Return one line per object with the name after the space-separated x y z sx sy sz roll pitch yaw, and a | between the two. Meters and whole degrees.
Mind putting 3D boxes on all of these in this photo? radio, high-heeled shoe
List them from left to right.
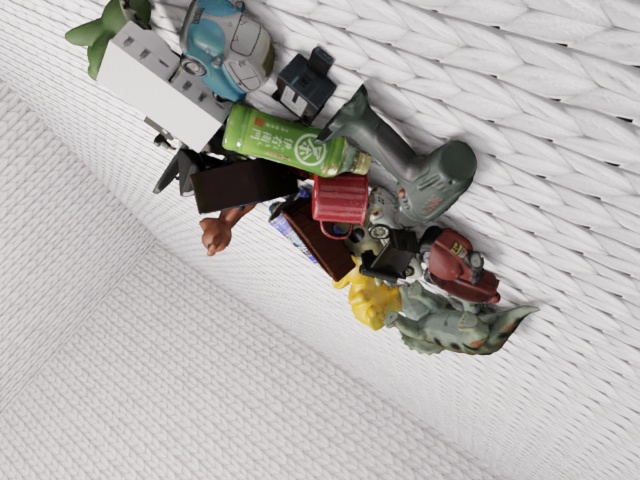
-0.197 -0.127 1.022 0.145 0.086 0.249 -4 -176 -20 | high-heeled shoe
-0.125 -0.097 0.941 0.229 0.131 0.073 -33 -68 -77 | radio

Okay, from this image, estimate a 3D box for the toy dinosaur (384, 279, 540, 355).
0.271 0.164 1.028 0.192 0.131 0.405 33 164 -31 | toy dinosaur

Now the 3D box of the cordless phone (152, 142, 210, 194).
-0.329 -0.173 1.246 0.088 0.184 0.147 39 164 -19 | cordless phone

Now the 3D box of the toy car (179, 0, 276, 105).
-0.115 -0.252 0.735 0.103 0.109 0.161 12 163 21 | toy car

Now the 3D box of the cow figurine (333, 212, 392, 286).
0.098 0.011 1.028 0.127 0.085 0.194 35 163 30 | cow figurine

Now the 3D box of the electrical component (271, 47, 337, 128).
-0.018 -0.210 0.732 0.075 0.048 0.119 40 165 -9 | electrical component

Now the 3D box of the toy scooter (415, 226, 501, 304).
0.229 0.050 0.867 0.135 0.075 0.183 28 164 27 | toy scooter

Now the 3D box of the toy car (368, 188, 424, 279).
0.129 -0.007 0.913 0.056 0.073 0.201 -15 137 20 | toy car

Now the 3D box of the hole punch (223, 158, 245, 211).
-0.184 -0.143 1.228 0.142 0.092 0.116 40 -167 -18 | hole punch

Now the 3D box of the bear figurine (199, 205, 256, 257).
-0.250 -0.064 1.354 0.132 0.196 0.120 40 167 -2 | bear figurine

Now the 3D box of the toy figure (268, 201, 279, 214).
-0.084 -0.051 1.251 0.058 0.064 0.155 24 -167 -25 | toy figure

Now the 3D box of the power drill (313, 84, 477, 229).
0.093 -0.101 0.735 0.207 0.086 0.232 43 162 -5 | power drill

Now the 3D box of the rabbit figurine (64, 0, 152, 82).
-0.348 -0.351 0.911 0.121 0.159 0.170 49 147 -4 | rabbit figurine

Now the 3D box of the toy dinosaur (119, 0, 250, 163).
-0.222 -0.253 0.961 0.199 0.105 0.470 16 163 36 | toy dinosaur

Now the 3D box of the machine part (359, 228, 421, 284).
0.113 0.030 0.866 0.084 0.039 0.138 22 147 -5 | machine part

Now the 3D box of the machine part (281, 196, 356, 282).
-0.002 -0.003 1.003 0.179 0.056 0.179 52 174 7 | machine part

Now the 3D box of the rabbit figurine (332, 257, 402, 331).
0.104 0.097 1.241 0.163 0.122 0.173 30 150 56 | rabbit figurine

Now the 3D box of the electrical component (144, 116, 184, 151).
-0.274 -0.198 0.950 0.078 0.045 0.102 35 159 -27 | electrical component
